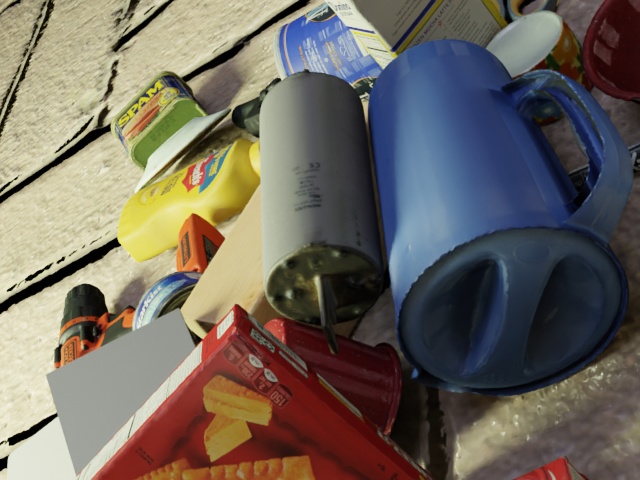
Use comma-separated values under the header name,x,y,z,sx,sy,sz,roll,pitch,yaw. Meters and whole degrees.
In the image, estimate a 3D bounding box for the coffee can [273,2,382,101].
name,x,y,z,sx,sy,sz,roll,pitch,yaw
coffee can,0.044,-0.175,0.947,0.141,0.102,0.102,-24,38,30

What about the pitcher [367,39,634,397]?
name,x,y,z,sx,sy,sz,roll,pitch,yaw
pitcher,0.104,-0.035,0.685,0.149,0.145,0.243,-14,40,5

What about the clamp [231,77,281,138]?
name,x,y,z,sx,sy,sz,roll,pitch,yaw
clamp,-0.032,-0.144,1.035,0.120,0.039,0.171,-47,18,3

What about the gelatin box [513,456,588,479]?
name,x,y,z,sx,sy,sz,roll,pitch,yaw
gelatin box,0.112,0.167,0.559,0.073,0.030,0.089,-31,36,22

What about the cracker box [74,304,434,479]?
name,x,y,z,sx,sy,sz,roll,pitch,yaw
cracker box,-0.058,0.171,0.608,0.214,0.164,0.072,-47,7,2

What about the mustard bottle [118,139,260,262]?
name,x,y,z,sx,sy,sz,roll,pitch,yaw
mustard bottle,-0.102,-0.048,1.012,0.192,0.058,0.096,-24,25,29

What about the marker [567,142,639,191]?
name,x,y,z,sx,sy,sz,roll,pitch,yaw
marker,0.205,-0.052,0.706,0.121,0.020,0.020,-24,38,30

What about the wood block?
name,x,y,z,sx,sy,sz,roll,pitch,yaw
wood block,-0.005,0.001,0.820,0.091,0.090,0.206,4,58,51

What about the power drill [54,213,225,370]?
name,x,y,z,sx,sy,sz,roll,pitch,yaw
power drill,-0.162,0.061,0.966,0.188,0.057,0.184,-40,36,14

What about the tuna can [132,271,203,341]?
name,x,y,z,sx,sy,sz,roll,pitch,yaw
tuna can,-0.105,0.070,0.862,0.086,0.086,0.034,-52,34,-9

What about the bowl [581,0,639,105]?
name,x,y,z,sx,sy,sz,roll,pitch,yaw
bowl,0.258,-0.137,0.704,0.162,0.055,0.162,-30,36,24

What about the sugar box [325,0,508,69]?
name,x,y,z,sx,sy,sz,roll,pitch,yaw
sugar box,0.084,-0.165,0.820,0.093,0.176,0.048,-52,33,-9

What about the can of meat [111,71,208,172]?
name,x,y,z,sx,sy,sz,roll,pitch,yaw
can of meat,-0.178,-0.129,1.193,0.102,0.057,0.084,-44,35,4

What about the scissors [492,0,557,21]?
name,x,y,z,sx,sy,sz,roll,pitch,yaw
scissors,0.171,-0.235,0.950,0.096,0.016,0.201,-17,43,36

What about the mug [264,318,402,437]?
name,x,y,z,sx,sy,sz,roll,pitch,yaw
mug,-0.010,0.108,0.696,0.117,0.081,0.093,-58,21,32
